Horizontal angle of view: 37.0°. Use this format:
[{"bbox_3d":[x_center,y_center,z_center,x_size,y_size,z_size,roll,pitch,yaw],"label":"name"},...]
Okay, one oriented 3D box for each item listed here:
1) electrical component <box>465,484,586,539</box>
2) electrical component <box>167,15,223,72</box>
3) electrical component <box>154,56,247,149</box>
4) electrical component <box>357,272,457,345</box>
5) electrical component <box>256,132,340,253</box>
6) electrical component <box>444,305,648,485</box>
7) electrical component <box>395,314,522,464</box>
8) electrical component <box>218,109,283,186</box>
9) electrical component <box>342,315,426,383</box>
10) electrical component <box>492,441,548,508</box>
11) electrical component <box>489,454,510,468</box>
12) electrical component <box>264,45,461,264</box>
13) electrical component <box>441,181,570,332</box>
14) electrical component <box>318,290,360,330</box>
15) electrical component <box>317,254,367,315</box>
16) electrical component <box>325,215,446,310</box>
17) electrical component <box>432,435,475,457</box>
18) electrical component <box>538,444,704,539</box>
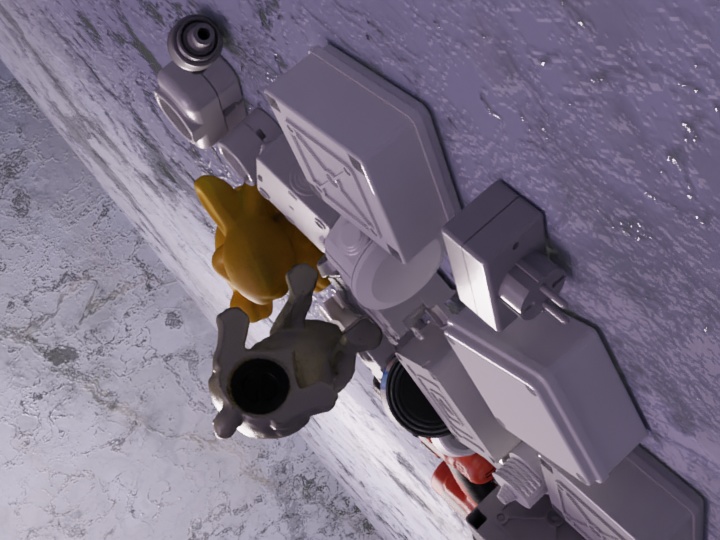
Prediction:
[{"bbox_3d":[0.161,0.209,0.871,0.109,0.109,0.056,41,168,34],"label":"electrical component"},{"bbox_3d":[-0.132,-0.185,0.871,0.043,0.043,0.062,52,167,-13],"label":"electrical component"},{"bbox_3d":[-0.145,-0.154,0.973,0.053,0.059,0.095,46,167,15],"label":"electrical component"},{"bbox_3d":[0.036,0.022,0.858,0.081,0.064,0.042,50,167,1],"label":"electrical component"},{"bbox_3d":[-0.040,-0.066,0.884,0.100,0.048,0.099,44,167,6],"label":"electrical component"},{"bbox_3d":[0.124,0.074,0.723,0.109,0.056,0.108,31,158,55],"label":"electrical component"},{"bbox_3d":[0.092,0.097,0.902,0.113,0.057,0.078,55,167,-23],"label":"electrical component"},{"bbox_3d":[-0.094,-0.108,0.961,0.055,0.047,0.055,46,167,14],"label":"electrical component"},{"bbox_3d":[0.037,0.077,1.029,0.095,0.059,0.054,51,168,-6],"label":"electrical component"},{"bbox_3d":[0.140,0.154,0.848,0.043,0.081,0.043,46,167,14],"label":"electrical component"},{"bbox_3d":[0.143,0.166,0.962,0.079,0.044,0.077,47,173,-16],"label":"electrical component"},{"bbox_3d":[0.003,-0.075,0.699,0.109,0.056,0.108,40,165,37],"label":"electrical component"},{"bbox_3d":[0.095,0.004,0.635,0.076,0.047,0.083,42,166,31],"label":"electrical component"},{"bbox_3d":[-0.003,0.046,1.085,0.057,0.058,0.078,51,168,6],"label":"electrical component"},{"bbox_3d":[0.000,0.000,0.936,0.057,0.058,0.078,49,168,-10],"label":"electrical component"},{"bbox_3d":[0.019,-0.015,0.772,0.051,0.080,0.080,47,169,35],"label":"electrical component"},{"bbox_3d":[0.069,0.131,1.098,0.138,0.052,0.073,49,168,3],"label":"electrical component"},{"bbox_3d":[0.190,0.171,0.781,0.109,0.056,0.108,41,165,34],"label":"electrical component"}]
